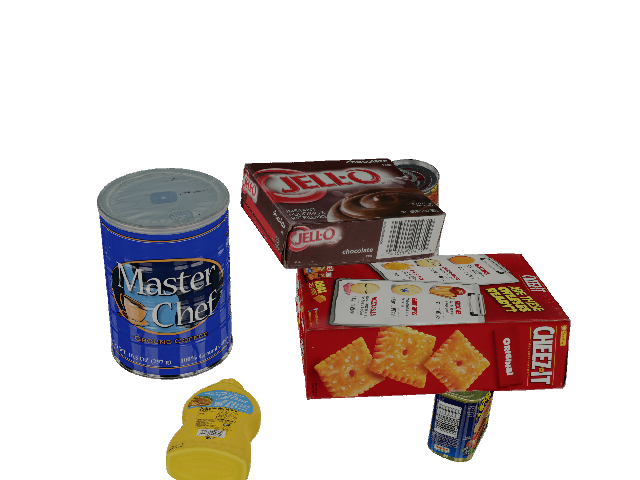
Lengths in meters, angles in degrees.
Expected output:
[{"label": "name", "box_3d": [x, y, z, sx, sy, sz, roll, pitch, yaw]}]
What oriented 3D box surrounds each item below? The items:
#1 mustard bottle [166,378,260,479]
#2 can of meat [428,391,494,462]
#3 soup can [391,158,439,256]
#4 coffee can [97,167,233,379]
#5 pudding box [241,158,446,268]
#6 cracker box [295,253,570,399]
[{"label": "mustard bottle", "box_3d": [-0.123, 0.223, 1.297, 0.096, 0.058, 0.191, 3, 23, 4]}, {"label": "can of meat", "box_3d": [0.158, 0.184, 1.186, 0.057, 0.084, 0.102, 15, 26, 19]}, {"label": "soup can", "box_3d": [0.090, -0.025, 1.113, 0.068, 0.102, 0.068, -3, 35, 2]}, {"label": "coffee can", "box_3d": [-0.123, 0.026, 0.864, 0.103, 0.140, 0.103, 1, 29, -1]}, {"label": "pudding box", "box_3d": [0.013, -0.021, 0.715, 0.113, 0.039, 0.090, -2, 30, -24]}, {"label": "cracker box", "box_3d": [0.088, 0.071, 0.925, 0.213, 0.072, 0.164, -1, 19, -3]}]
